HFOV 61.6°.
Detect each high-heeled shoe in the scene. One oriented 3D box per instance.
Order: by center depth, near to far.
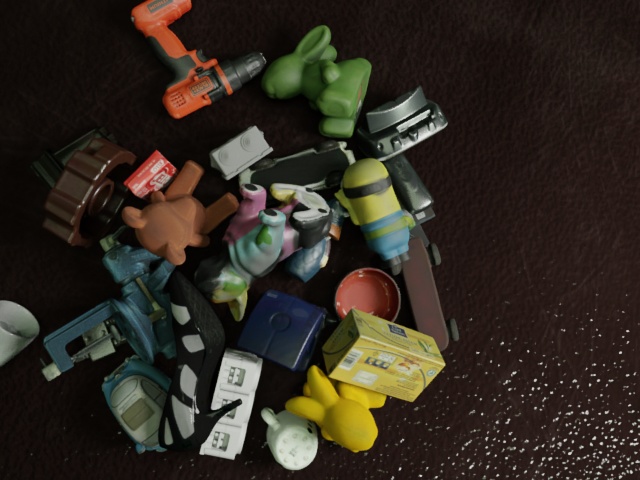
[{"bbox_3d":[-0.212,0.182,0.797,0.145,0.086,0.248,-26,82,9],"label":"high-heeled shoe"}]

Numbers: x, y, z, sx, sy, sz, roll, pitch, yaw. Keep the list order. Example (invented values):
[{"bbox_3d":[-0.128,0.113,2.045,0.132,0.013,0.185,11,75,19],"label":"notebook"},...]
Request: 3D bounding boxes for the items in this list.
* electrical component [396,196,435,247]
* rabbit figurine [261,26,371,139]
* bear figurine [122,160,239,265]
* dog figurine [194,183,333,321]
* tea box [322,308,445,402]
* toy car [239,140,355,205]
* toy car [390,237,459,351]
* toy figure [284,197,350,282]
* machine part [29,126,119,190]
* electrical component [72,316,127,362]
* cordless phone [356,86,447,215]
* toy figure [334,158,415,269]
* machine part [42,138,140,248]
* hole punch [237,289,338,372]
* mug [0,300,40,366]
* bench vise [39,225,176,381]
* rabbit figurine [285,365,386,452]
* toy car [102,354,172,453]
[{"bbox_3d":[0.156,-0.038,0.931,0.075,0.048,0.119,-22,90,-6],"label":"electrical component"},{"bbox_3d":[-0.010,-0.269,0.886,0.170,0.121,0.159,16,83,9],"label":"rabbit figurine"},{"bbox_3d":[-0.207,-0.043,0.808,0.120,0.196,0.132,43,90,-6],"label":"bear figurine"},{"bbox_3d":[-0.094,0.023,0.850,0.191,0.109,0.219,-2,130,-41],"label":"dog figurine"},{"bbox_3d":[0.101,0.186,0.859,0.169,0.068,0.098,24,116,-25],"label":"tea box"},{"bbox_3d":[-0.037,-0.112,0.906,0.202,0.056,0.073,-17,85,-8],"label":"toy car"},{"bbox_3d":[0.176,0.096,0.927,0.089,0.053,0.202,-15,93,6],"label":"toy car"},{"bbox_3d":[-0.003,-0.004,0.906,0.064,0.058,0.154,35,80,-12],"label":"toy figure"},{"bbox_3d":[-0.396,-0.135,0.872,0.139,0.039,0.084,-35,88,-5],"label":"machine part"},{"bbox_3d":[-0.361,0.160,0.874,0.094,0.021,0.063,-23,91,-11],"label":"electrical component"},{"bbox_3d":[0.159,-0.146,0.896,0.147,0.088,0.184,-29,80,-7],"label":"cordless phone"},{"bbox_3d":[0.097,-0.044,0.865,0.082,0.089,0.180,-22,89,-37],"label":"toy figure"},{"bbox_3d":[-0.344,-0.071,0.812,0.056,0.179,0.179,29,85,-3],"label":"machine part"},{"bbox_3d":[-0.059,0.145,0.863,0.142,0.092,0.115,18,86,21],"label":"hole punch"},{"bbox_3d":[-0.503,0.161,0.821,0.081,0.109,0.107,42,98,-9],"label":"mug"},{"bbox_3d":[-0.313,0.112,0.812,0.240,0.129,0.223,-34,105,-29],"label":"bench vise"},{"bbox_3d":[0.036,0.264,0.846,0.162,0.173,0.122,35,89,-9],"label":"rabbit figurine"},{"bbox_3d":[-0.270,0.262,0.845,0.109,0.103,0.161,-40,95,-7],"label":"toy car"}]
